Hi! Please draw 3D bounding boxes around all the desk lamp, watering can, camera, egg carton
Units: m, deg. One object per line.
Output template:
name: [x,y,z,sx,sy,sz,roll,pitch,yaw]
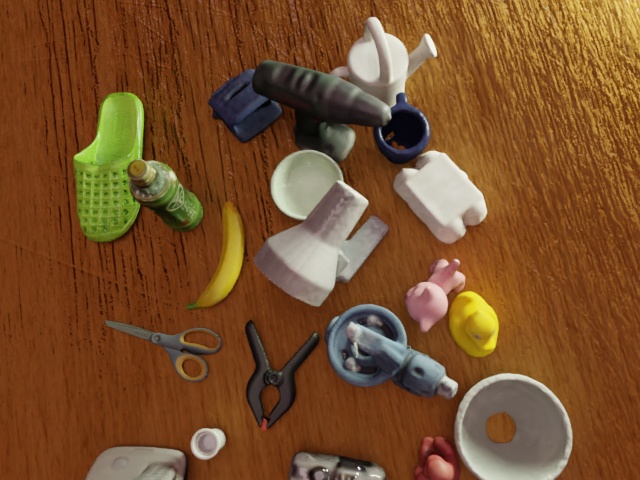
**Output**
desk lamp: [0.008,0.003,0.869,0.118,0.213,0.203,37,82,11]
watering can: [0.102,-0.294,0.944,0.173,0.194,0.101,-36,77,-5]
camera: [0.019,0.390,0.834,0.143,0.101,0.137,8,77,6]
egg carton: [0.200,-0.073,0.950,0.107,0.069,0.150,-39,77,-6]

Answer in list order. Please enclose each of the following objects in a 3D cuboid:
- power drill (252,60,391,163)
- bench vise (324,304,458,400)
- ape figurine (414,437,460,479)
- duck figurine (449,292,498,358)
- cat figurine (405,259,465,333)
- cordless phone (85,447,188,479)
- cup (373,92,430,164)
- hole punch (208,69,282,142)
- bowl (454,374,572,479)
power drill: [0.006,-0.203,0.921,0.229,0.208,0.076,25,79,9]
bench vise: [0.103,0.156,0.824,0.207,0.220,0.121,9,77,6]
ape figurine: [0.173,0.335,0.842,0.078,0.092,0.076,-38,77,-6]
duck figurine: [0.244,0.129,0.890,0.077,0.086,0.104,-15,76,0]
cat figurine: [0.177,0.082,0.889,0.067,0.118,0.128,37,82,11]
cordless phone: [-0.280,0.354,0.818,0.147,0.185,0.094,-1,76,4]
cup: [0.135,-0.179,0.966,0.091,0.095,0.118,-1,76,4]
hole punch: [-0.136,-0.243,1.000,0.109,0.091,0.101,-40,77,-6]
bowl: [0.280,0.285,0.857,0.167,0.075,0.167,-1,77,3]
